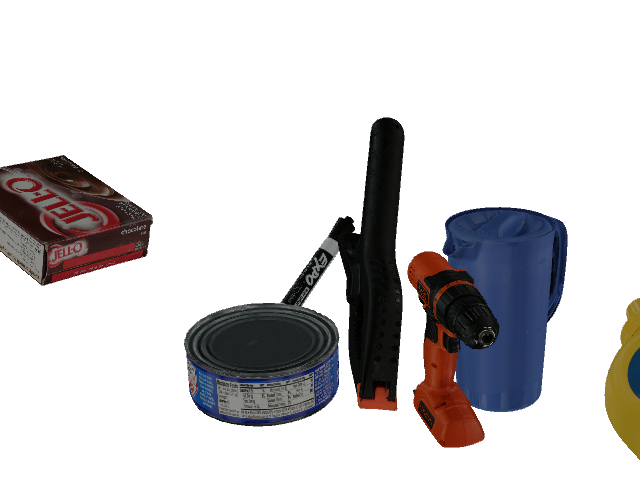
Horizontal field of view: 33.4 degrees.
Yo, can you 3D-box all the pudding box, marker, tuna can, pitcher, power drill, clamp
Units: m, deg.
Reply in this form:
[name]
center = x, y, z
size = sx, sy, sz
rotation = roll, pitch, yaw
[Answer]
[pudding box]
center = -0.189, -0.017, 0.755
size = 0.114, 0.039, 0.089
rotation = 30, 30, 34
[marker]
center = -0.005, 0.027, 1.003
size = 0.020, 0.121, 0.020
rotation = 32, -15, 10
[tuna can]
center = -0.032, 0.068, 0.595
size = 0.086, 0.034, 0.086
rotation = -2, 22, 0
[pitcher]
center = 0.234, 0.084, 1.344
size = 0.149, 0.243, 0.145
rotation = 1, 20, 12
[power drill]
center = 0.143, 0.123, 1.140
size = 0.057, 0.188, 0.184
rotation = -6, 23, -11
[clamp]
center = 0.040, 0.024, 0.797
size = 0.036, 0.210, 0.165
rotation = 4, -42, -7

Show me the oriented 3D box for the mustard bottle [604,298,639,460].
[mustard bottle]
center = 0.211, 0.096, 0.584
size = 0.096, 0.058, 0.191
rotation = -7, 35, -4
